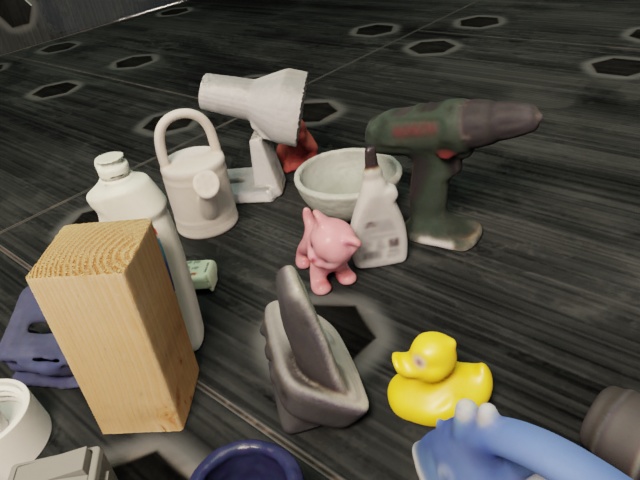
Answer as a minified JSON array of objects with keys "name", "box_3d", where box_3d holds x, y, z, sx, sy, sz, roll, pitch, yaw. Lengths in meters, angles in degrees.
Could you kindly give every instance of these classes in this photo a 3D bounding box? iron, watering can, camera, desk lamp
[{"name":"iron","box_3d":[0.163,0.188,0.414,0.119,0.142,0.257,-31,40,-30]},{"name":"watering can","box_3d":[-0.188,-0.105,0.876,0.172,0.194,0.101,24,45,39]},{"name":"camera","box_3d":[0.298,0.162,0.463,0.143,0.101,0.136,-30,40,-30]},{"name":"desk lamp","box_3d":[-0.108,-0.174,0.946,0.203,0.214,0.118,-3,34,7]}]

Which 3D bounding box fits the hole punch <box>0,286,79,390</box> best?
[{"name":"hole punch","box_3d":[-0.311,0.111,0.671,0.108,0.091,0.101,0,34,12]}]

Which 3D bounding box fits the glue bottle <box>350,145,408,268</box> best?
[{"name":"glue bottle","box_3d":[0.073,-0.043,0.750,0.078,0.173,0.037,-8,34,-1]}]

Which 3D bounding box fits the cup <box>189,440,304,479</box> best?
[{"name":"cup","box_3d":[-0.047,0.228,0.440,0.092,0.095,0.117,-20,35,-17]}]

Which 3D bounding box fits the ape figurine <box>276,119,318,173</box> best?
[{"name":"ape figurine","box_3d":[-0.041,-0.179,1.050,0.077,0.092,0.076,9,37,24]}]

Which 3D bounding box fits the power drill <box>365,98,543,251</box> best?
[{"name":"power drill","box_3d":[0.173,-0.093,0.773,0.228,0.209,0.076,13,39,28]}]

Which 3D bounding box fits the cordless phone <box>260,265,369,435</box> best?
[{"name":"cordless phone","box_3d":[-0.015,0.085,0.566,0.094,0.185,0.147,-15,34,-11]}]

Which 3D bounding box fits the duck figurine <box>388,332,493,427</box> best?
[{"name":"duck figurine","box_3d":[0.117,0.128,0.563,0.104,0.086,0.077,-5,34,4]}]

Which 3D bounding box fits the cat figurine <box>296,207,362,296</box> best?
[{"name":"cat figurine","box_3d":[0.007,0.003,0.745,0.067,0.118,0.127,-19,35,-16]}]

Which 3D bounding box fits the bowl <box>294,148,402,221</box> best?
[{"name":"bowl","box_3d":[0.045,-0.077,0.896,0.167,0.075,0.167,-5,34,4]}]
